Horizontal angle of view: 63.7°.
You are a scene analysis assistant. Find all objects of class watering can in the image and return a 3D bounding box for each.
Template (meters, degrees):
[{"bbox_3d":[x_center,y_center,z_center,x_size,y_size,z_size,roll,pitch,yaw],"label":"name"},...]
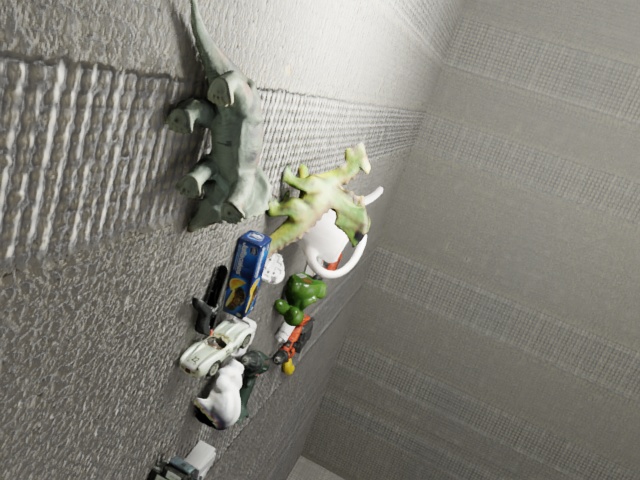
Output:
[{"bbox_3d":[0.040,-0.057,1.465,0.354,0.224,0.102,-63,-174,-28],"label":"watering can"}]

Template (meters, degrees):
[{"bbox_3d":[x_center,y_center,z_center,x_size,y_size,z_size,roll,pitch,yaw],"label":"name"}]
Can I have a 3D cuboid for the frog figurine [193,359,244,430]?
[{"bbox_3d":[-0.236,0.394,1.312,0.162,0.123,0.134,-43,135,-35],"label":"frog figurine"}]

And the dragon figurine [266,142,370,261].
[{"bbox_3d":[0.004,-0.064,1.267,0.121,0.243,0.414,72,40,-77],"label":"dragon figurine"}]
